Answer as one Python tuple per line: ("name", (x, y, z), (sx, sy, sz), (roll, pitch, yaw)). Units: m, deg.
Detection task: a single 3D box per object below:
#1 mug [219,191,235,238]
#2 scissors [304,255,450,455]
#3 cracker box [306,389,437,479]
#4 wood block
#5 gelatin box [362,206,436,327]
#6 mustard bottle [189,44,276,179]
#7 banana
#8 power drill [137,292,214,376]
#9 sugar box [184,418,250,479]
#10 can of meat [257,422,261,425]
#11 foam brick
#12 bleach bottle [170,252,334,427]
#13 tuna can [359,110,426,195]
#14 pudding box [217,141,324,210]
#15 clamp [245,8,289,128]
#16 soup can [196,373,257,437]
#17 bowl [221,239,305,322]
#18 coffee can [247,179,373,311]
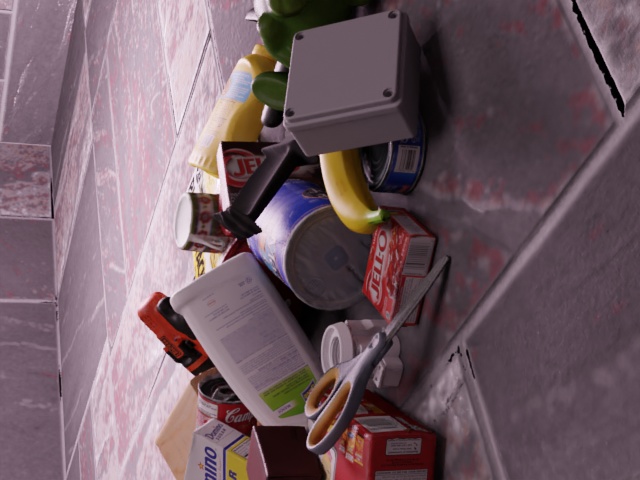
("mug", (-0.072, -0.030, 1.270), (0.093, 0.081, 0.117), (-179, 92, -69))
("scissors", (0.042, 0.094, 0.933), (0.202, 0.016, 0.096), (-59, 19, -4))
("cracker box", (0.038, 0.255, 0.958), (0.164, 0.072, 0.214), (-163, 75, -70))
("wood block", (-0.130, 0.234, 1.345), (0.090, 0.090, 0.206), (57, 147, 16))
("gelatin box", (0.069, 0.023, 0.960), (0.073, 0.030, 0.089), (-128, 45, -60))
("mustard bottle", (-0.094, -0.167, 1.329), (0.096, 0.058, 0.191), (22, 87, 61))
("banana", (0.028, -0.075, 0.979), (0.070, 0.037, 0.198), (-45, 45, 36))
("power drill", (-0.132, 0.122, 1.361), (0.188, 0.184, 0.057), (-33, 16, 49))
("sugar box", (-0.059, 0.266, 1.107), (0.176, 0.048, 0.093), (22, 116, 22))
("can of meat", (-0.042, 0.211, 1.200), (0.102, 0.057, 0.084), (178, 91, -70))
("foam brick", (-0.034, 0.213, 0.979), (0.078, 0.053, 0.051), (-116, 33, -61))
("bleach bottle", (-0.046, 0.141, 1.076), (0.251, 0.102, 0.068), (58, 177, 10))
("tuna can", (0.064, -0.085, 0.981), (0.086, 0.033, 0.086), (-177, 90, -69))
("pudding box", (-0.055, -0.064, 1.183), (0.039, 0.113, 0.090), (115, 150, -53))
("clamp", (-0.027, -0.234, 1.208), (0.210, 0.036, 0.164), (-33, 59, 55))
("soup can", (-0.103, 0.207, 1.183), (0.068, 0.068, 0.102), (-132, 43, -62))
("bowl", (-0.060, 0.067, 1.194), (0.055, 0.161, 0.162), (14, 105, 24))
("coffee can", (-0.007, 0.001, 1.063), (0.140, 0.102, 0.103), (-144, 59, -66))
